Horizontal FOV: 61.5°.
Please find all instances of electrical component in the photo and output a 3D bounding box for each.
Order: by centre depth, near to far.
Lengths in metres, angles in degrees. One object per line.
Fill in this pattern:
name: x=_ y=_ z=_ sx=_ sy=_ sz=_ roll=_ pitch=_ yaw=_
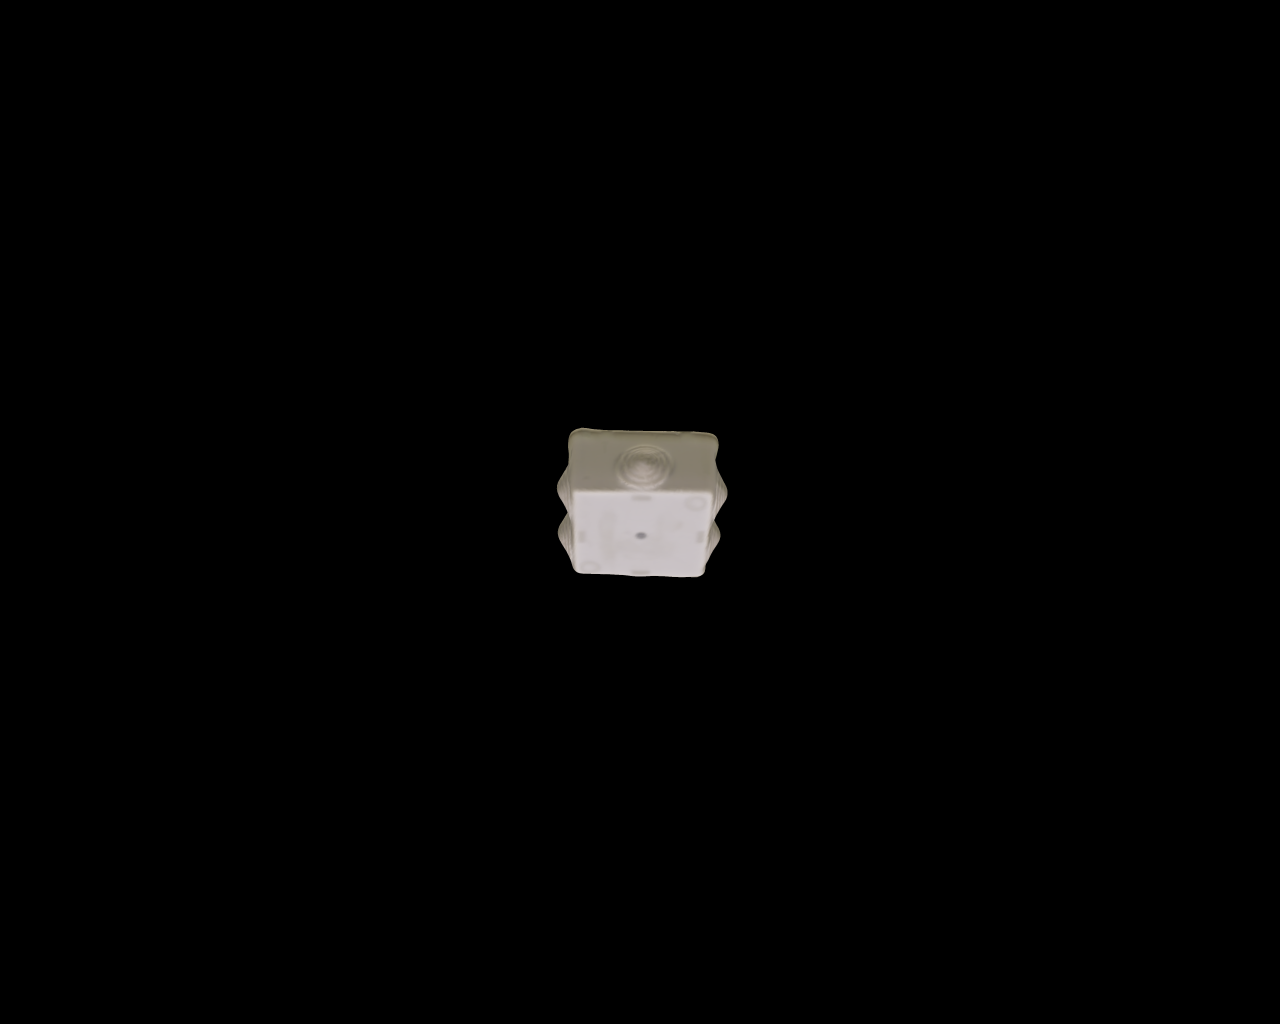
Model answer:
electrical component: x=0.001 y=-0.003 z=0.650 sx=0.100 sy=0.048 sz=0.099 roll=2 pitch=-40 yaw=-2
